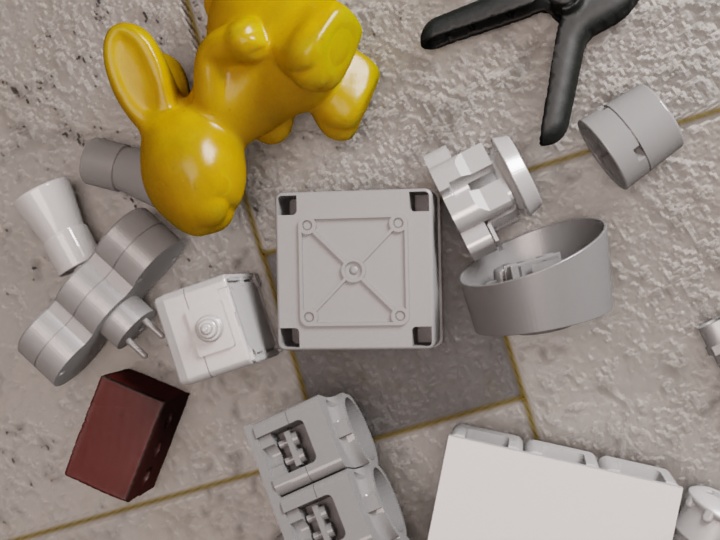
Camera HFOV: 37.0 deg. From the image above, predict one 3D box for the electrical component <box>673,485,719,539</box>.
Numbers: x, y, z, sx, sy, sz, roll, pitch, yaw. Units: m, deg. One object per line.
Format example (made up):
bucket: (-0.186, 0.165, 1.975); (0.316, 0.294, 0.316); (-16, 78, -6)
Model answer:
electrical component: (0.226, 0.176, 0.706); (0.048, 0.048, 0.062); (28, 101, 8)

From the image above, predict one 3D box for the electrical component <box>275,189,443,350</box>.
electrical component: (0.000, 0.000, 0.733); (0.109, 0.056, 0.108); (-1, 90, 9)

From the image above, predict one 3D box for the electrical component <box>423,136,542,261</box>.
electrical component: (0.085, -0.054, 0.718); (0.057, 0.058, 0.078); (-27, 70, 7)

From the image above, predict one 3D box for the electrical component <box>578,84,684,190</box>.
electrical component: (0.178, -0.088, 0.706); (0.047, 0.055, 0.055); (-35, 85, 4)

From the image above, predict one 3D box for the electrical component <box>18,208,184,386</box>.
electrical component: (-0.172, 0.031, 0.762); (0.074, 0.052, 0.138); (42, 96, 6)

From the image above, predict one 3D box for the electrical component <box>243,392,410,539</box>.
electrical component: (-0.009, 0.162, 0.704); (0.062, 0.089, 0.150); (-25, 73, 8)

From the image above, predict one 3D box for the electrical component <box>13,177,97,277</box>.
electrical component: (-0.215, -0.028, 0.775); (0.044, 0.044, 0.065); (-28, 91, 8)

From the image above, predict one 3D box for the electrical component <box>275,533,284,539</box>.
electrical component: (-0.058, 0.211, 0.755); (0.061, 0.035, 0.035); (-44, 84, 9)

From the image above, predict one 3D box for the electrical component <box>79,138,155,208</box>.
electrical component: (-0.166, -0.072, 0.767); (0.065, 0.044, 0.044); (15, 93, 13)

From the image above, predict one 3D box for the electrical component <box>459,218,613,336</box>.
electrical component: (0.115, 0.007, 0.697); (0.099, 0.099, 0.064); (-11, 95, 9)

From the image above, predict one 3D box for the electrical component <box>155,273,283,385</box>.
electrical component: (-0.100, 0.040, 0.729); (0.061, 0.096, 0.061); (-19, 88, 9)

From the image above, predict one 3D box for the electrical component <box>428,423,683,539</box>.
electrical component: (0.125, 0.163, 0.712); (0.150, 0.062, 0.089); (12, 92, 9)
